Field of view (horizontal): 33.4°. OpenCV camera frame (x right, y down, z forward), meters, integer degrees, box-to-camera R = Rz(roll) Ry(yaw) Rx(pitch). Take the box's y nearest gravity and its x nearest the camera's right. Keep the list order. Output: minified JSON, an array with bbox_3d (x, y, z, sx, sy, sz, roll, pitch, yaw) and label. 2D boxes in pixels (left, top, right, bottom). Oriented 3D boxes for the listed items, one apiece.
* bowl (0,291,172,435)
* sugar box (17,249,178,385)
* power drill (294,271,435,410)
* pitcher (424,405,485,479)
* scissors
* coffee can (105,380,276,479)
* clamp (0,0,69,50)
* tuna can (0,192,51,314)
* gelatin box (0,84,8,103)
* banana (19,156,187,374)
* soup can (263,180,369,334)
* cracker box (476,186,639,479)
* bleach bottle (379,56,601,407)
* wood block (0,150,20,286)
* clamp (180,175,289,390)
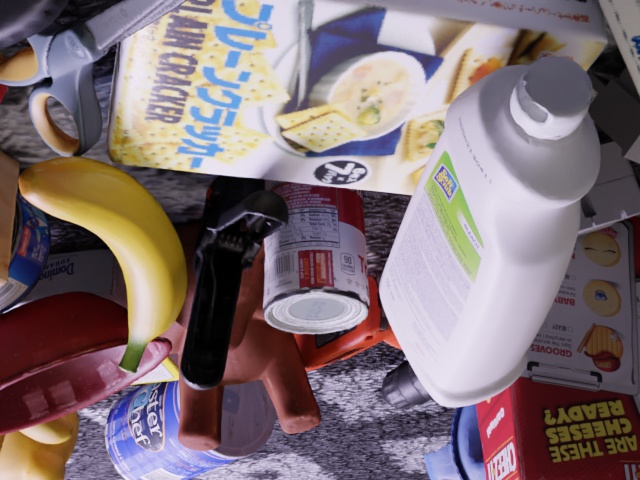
[{"bbox_3d":[-0.185,0.079,0.723,0.162,0.055,0.162,-23,165,-7],"label":"bowl"},{"bbox_3d":[-0.177,0.066,0.856,0.093,0.048,0.176,-6,149,8],"label":"sugar box"},{"bbox_3d":[0.068,0.093,0.915,0.187,0.057,0.185,15,144,-36],"label":"power drill"},{"bbox_3d":[0.207,0.169,0.939,0.149,0.145,0.242,29,-170,26],"label":"pitcher"},{"bbox_3d":[-0.103,-0.076,0.497,0.202,0.016,0.096,12,136,45],"label":"scissors"},{"bbox_3d":[-0.122,0.168,0.995,0.102,0.103,0.141,18,147,-34],"label":"coffee can"},{"bbox_3d":[-0.175,-0.112,0.457,0.164,0.036,0.210,37,113,-5],"label":"clamp"},{"bbox_3d":[-0.216,0.006,0.688,0.086,0.086,0.033,-15,152,22],"label":"tuna can"},{"bbox_3d":[-0.209,-0.063,0.550,0.030,0.089,0.073,10,159,29],"label":"gelatin box"},{"bbox_3d":[-0.110,0.005,0.601,0.037,0.069,0.198,15,149,19],"label":"banana"},{"bbox_3d":[-0.004,0.001,0.679,0.068,0.102,0.068,-2,153,-1],"label":"soup can"},{"bbox_3d":[0.184,0.068,0.701,0.164,0.213,0.072,3,152,-10],"label":"cracker box"},{"bbox_3d":[0.088,-0.001,0.534,0.068,0.102,0.251,-23,159,-15],"label":"bleach bottle"},{"bbox_3d":[-0.274,-0.041,0.590,0.091,0.090,0.205,-16,150,23],"label":"wood block"},{"bbox_3d":[-0.050,-0.005,0.631,0.039,0.171,0.120,23,118,-18],"label":"clamp"}]
